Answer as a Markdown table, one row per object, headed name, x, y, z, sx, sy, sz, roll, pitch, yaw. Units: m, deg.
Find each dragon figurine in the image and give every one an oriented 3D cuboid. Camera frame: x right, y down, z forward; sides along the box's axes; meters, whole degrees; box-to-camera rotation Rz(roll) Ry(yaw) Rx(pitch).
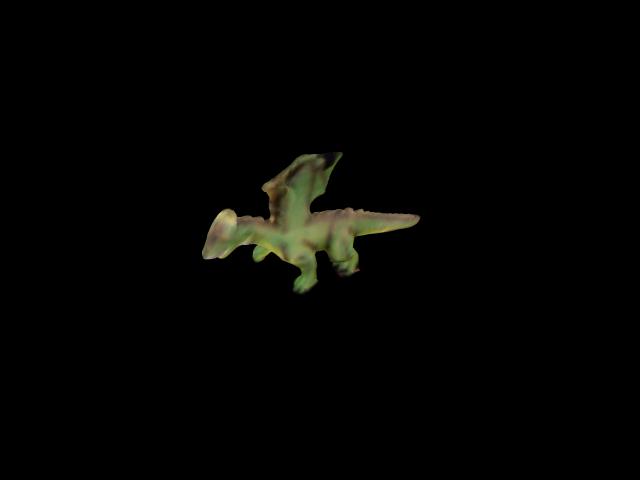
| name | x | y | z | sx | sy | sz | roll | pitch | yaw |
| --- | --- | --- | --- | --- | --- | --- | --- | --- | --- |
| dragon figurine | 0.003 | -0.043 | 0.850 | 0.413 | 0.124 | 0.237 | -22 | -36 | -18 |
